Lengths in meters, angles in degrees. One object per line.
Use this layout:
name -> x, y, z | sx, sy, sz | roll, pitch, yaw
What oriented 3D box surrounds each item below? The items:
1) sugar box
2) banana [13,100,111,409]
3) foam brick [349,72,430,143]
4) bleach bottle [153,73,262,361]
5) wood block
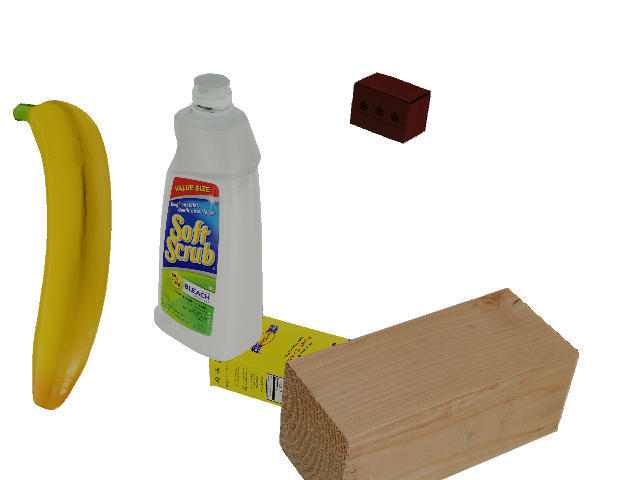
sugar box -> -0.012, 0.126, 1.044 | 0.176, 0.048, 0.093 | 11, 28, 20
banana -> -0.146, -0.006, 0.614 | 0.037, 0.198, 0.070 | 8, -29, -35
foam brick -> 0.080, -0.154, 1.236 | 0.078, 0.053, 0.051 | 24, 35, 28
bleach bottle -> -0.095, -0.022, 0.897 | 0.103, 0.251, 0.067 | 27, 41, 32
wood block -> 0.081, 0.121, 0.812 | 0.205, 0.090, 0.091 | -16, 40, -27
